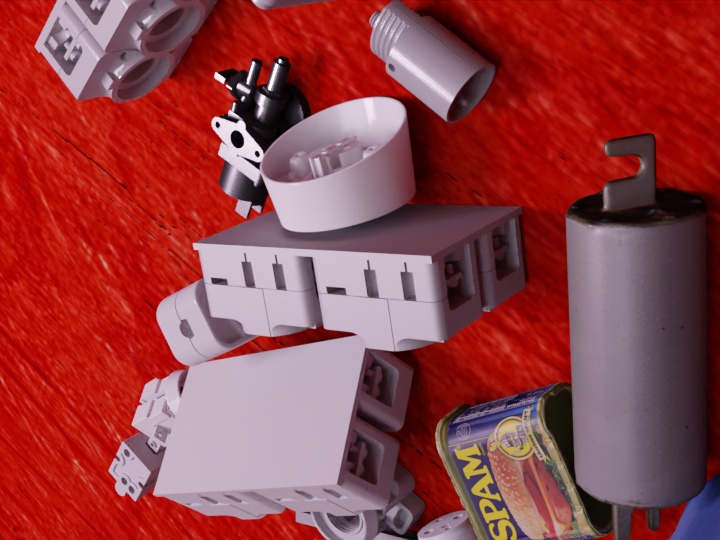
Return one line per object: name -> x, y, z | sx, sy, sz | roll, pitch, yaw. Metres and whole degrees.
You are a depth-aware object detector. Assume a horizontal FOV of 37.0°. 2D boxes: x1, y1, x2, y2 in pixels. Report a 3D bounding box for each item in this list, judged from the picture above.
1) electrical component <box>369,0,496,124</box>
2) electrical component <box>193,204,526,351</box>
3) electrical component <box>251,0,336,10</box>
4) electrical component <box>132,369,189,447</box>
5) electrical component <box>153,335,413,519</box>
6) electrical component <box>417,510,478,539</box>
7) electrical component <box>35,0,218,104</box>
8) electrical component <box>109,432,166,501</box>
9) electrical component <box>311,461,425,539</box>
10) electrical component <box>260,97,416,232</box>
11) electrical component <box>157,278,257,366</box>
electrical component -> 0.038, -0.130, 0.653 | 0.081, 0.043, 0.043 | 42, 128, 17
electrical component -> 0.000, 0.000, 0.694 | 0.186, 0.105, 0.060 | 4, 110, 37
electrical component -> -0.043, -0.215, 0.639 | 0.108, 0.109, 0.056 | 52, 128, 9
electrical component -> -0.153, 0.111, 0.893 | 0.055, 0.066, 0.048 | -30, 123, 33
electrical component -> -0.054, 0.118, 0.776 | 0.186, 0.105, 0.060 | -13, 144, 40
electrical component -> 0.070, 0.205, 0.762 | 0.045, 0.045, 0.055 | -22, 93, 41
electrical component -> -0.147, -0.189, 0.743 | 0.061, 0.089, 0.150 | 52, 130, 9
electrical component -> -0.179, 0.162, 0.932 | 0.048, 0.055, 0.066 | 44, 129, 16
electrical component -> 0.000, 0.169, 0.794 | 0.078, 0.057, 0.058 | 38, 127, 20
electrical component -> -0.013, -0.065, 0.686 | 0.099, 0.099, 0.064 | 1, 114, 38
electrical component -> -0.098, 0.029, 0.788 | 0.059, 0.095, 0.053 | -25, 91, 41
